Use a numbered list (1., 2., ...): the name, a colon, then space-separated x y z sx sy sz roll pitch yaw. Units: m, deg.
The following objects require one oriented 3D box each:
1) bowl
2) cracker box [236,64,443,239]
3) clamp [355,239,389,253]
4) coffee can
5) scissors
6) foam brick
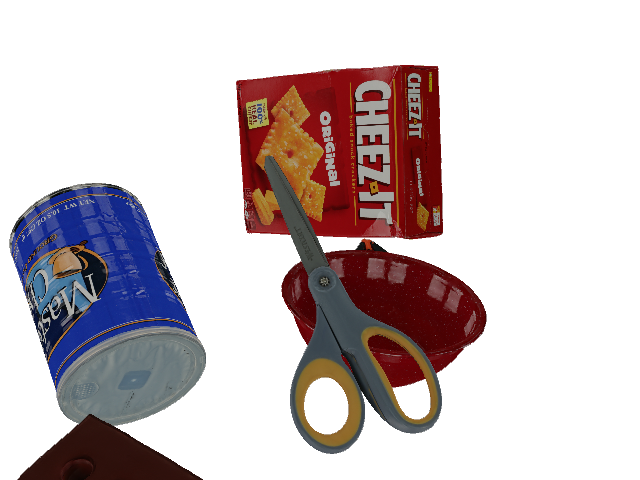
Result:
1. bowl: 0.047 0.068 0.844 0.162 0.055 0.162 6 26 -3
2. cracker box: 0.014 -0.086 1.066 0.214 0.164 0.071 3 8 41
3. clamp: 0.075 0.067 1.191 0.120 0.171 0.039 4 -43 -2
4. coffee can: -0.152 0.044 0.753 0.102 0.140 0.103 -19 -35 -14
5. scissors: -0.009 0.043 0.646 0.096 0.202 0.016 -35 -20 -14
6. foam brick: -0.082 0.121 0.445 0.078 0.051 0.052 23 45 27
